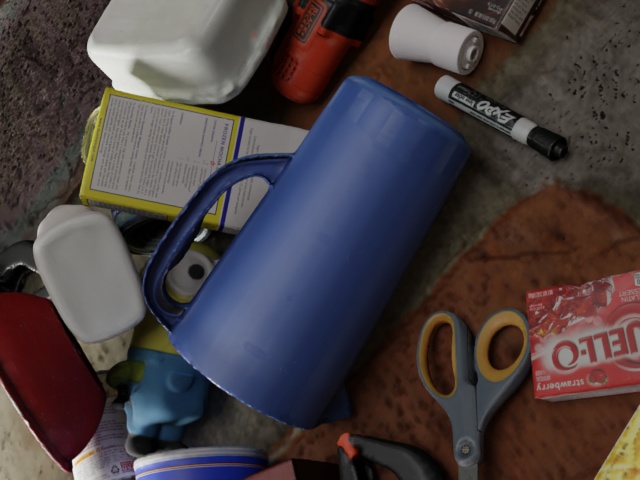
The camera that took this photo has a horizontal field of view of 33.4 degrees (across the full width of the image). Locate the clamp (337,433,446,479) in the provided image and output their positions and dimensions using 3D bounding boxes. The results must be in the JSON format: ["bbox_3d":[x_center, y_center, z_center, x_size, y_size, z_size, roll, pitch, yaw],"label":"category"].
[{"bbox_3d":[0.063,0.208,0.731,0.120,0.039,0.172,-52,54,3],"label":"clamp"}]

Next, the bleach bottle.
[{"bbox_3d":[-0.207,0.009,0.913,0.068,0.102,0.251,-24,17,-12],"label":"bleach bottle"}]

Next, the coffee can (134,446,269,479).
[{"bbox_3d":[-0.085,0.232,0.794,0.103,0.102,0.140,-18,67,32],"label":"coffee can"}]

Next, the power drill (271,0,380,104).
[{"bbox_3d":[-0.019,-0.233,0.899,0.188,0.057,0.185,47,114,37],"label":"power drill"}]

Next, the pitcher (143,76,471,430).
[{"bbox_3d":[-0.005,0.001,0.780,0.145,0.149,0.243,35,95,38],"label":"pitcher"}]

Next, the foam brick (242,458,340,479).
[{"bbox_3d":[-0.012,0.192,0.767,0.051,0.078,0.053,-28,62,26],"label":"foam brick"}]

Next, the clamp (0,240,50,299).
[{"bbox_3d":[-0.322,0.041,1.070,0.210,0.036,0.164,-15,68,30],"label":"clamp"}]

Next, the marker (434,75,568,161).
[{"bbox_3d":[0.132,-0.089,0.779,0.121,0.020,0.020,37,99,38],"label":"marker"}]

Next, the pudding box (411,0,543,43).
[{"bbox_3d":[0.123,-0.208,0.808,0.114,0.039,0.090,34,98,38],"label":"pudding box"}]

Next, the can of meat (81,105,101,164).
[{"bbox_3d":[-0.144,-0.081,0.943,0.102,0.083,0.057,2,78,37],"label":"can of meat"}]

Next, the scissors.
[{"bbox_3d":[0.114,0.127,0.708,0.096,0.016,0.202,-28,50,20],"label":"scissors"}]

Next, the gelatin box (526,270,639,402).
[{"bbox_3d":[0.181,0.063,0.690,0.089,0.030,0.073,-14,69,34],"label":"gelatin box"}]

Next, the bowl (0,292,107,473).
[{"bbox_3d":[-0.213,0.099,0.833,0.055,0.162,0.162,-30,54,-11],"label":"bowl"}]

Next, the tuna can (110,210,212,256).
[{"bbox_3d":[-0.135,-0.019,0.917,0.086,0.086,0.034,-27,64,28],"label":"tuna can"}]

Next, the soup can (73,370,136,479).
[{"bbox_3d":[-0.180,0.170,0.906,0.069,0.068,0.102,-34,59,25],"label":"soup can"}]

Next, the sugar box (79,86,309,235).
[{"bbox_3d":[-0.096,-0.057,0.857,0.048,0.176,0.093,150,132,-78],"label":"sugar box"}]
